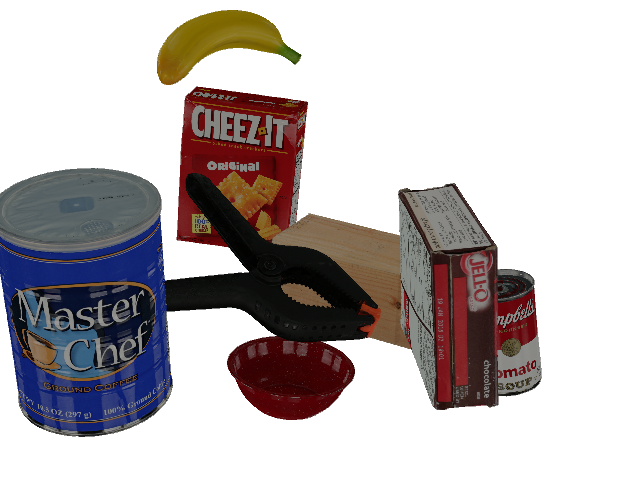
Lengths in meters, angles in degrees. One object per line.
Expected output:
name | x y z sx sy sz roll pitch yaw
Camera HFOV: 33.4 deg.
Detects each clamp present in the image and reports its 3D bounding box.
clamp | -0.054 0.037 0.888 0.210 0.036 0.164 27 46 5

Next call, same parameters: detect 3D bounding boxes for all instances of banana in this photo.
banana | -0.097 -0.192 1.034 0.070 0.037 0.197 44 38 20

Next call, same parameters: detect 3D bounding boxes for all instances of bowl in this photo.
bowl | -0.038 0.180 1.350 0.162 0.055 0.162 4 21 -2

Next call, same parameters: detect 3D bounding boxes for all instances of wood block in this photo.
wood block | 0.056 0.046 1.165 0.206 0.091 0.090 15 27 25

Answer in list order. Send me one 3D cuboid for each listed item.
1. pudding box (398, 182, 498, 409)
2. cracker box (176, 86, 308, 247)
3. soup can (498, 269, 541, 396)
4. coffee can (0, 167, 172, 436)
pudding box | 0.069 0.027 0.586 0.039 0.090 0.113 -4 20 -5
cracker box | -0.112 -0.096 1.499 0.164 0.214 0.072 9 22 6
soup can | 0.171 0.087 1.008 0.068 0.102 0.068 -8 21 3
coffee can | -0.149 0.038 0.681 0.103 0.140 0.103 0 28 0
